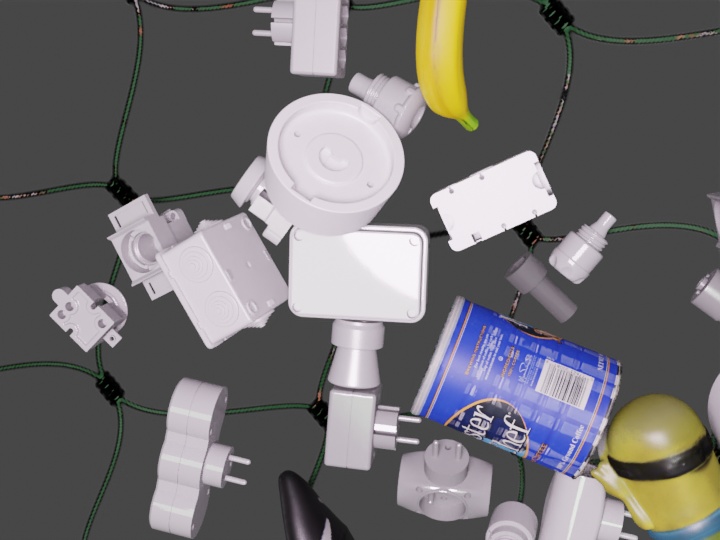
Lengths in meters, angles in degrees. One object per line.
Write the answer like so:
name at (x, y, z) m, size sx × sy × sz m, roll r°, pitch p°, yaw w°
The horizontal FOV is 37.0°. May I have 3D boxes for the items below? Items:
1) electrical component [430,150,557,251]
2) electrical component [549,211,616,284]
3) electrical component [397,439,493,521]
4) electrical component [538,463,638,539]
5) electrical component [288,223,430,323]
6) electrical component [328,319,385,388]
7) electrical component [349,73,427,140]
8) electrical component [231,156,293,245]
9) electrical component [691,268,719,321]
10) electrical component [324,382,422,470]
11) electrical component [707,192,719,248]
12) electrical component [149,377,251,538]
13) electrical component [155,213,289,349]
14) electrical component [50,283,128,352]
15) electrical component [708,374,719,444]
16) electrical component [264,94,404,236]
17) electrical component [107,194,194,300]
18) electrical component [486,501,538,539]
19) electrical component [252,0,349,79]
electrical component at (0.108, -0.057, 0.867) m, size 0.089 × 0.056 × 0.050 m, roll -24°, pitch 94°, yaw 11°
electrical component at (0.184, -0.021, 0.872) m, size 0.035 × 0.035 × 0.061 m, roll 39°, pitch 98°, yaw 1°
electrical component at (0.072, 0.169, 0.898) m, size 0.077 × 0.044 × 0.079 m, roll 6°, pitch 133°, yaw 7°
electrical component at (0.195, 0.206, 0.896) m, size 0.079 × 0.043 × 0.077 m, roll 13°, pitch 98°, yaw 3°
electrical component at (0.000, 0.000, 0.889) m, size 0.113 × 0.057 × 0.078 m, roll 3°, pitch 98°, yaw 8°
electrical component at (-0.003, 0.068, 0.905) m, size 0.045 × 0.045 × 0.055 m, roll 6°, pitch 98°, yaw 7°
electrical component at (0.021, -0.139, 0.875) m, size 0.062 × 0.048 × 0.048 m, roll 31°, pitch 101°, yaw 13°
electrical component at (-0.074, -0.063, 0.898) m, size 0.055 × 0.048 × 0.066 m, roll 35°, pitch 101°, yaw -5°
electrical component at (0.299, 0.029, 0.859) m, size 0.065 × 0.044 × 0.044 m, roll 37°, pitch 101°, yaw 7°
electrical component at (0.013, 0.132, 0.910) m, size 0.077 × 0.047 × 0.065 m, roll 6°, pitch 98°, yaw 7°
electrical component at (0.310, -0.039, 0.807) m, size 0.063 × 0.121 × 0.078 m, roll -11°, pitch 96°, yaw 7°
electrical component at (-0.132, 0.167, 0.933) m, size 0.074 × 0.052 × 0.138 m, roll 13°, pitch 99°, yaw 6°
electrical component at (-0.109, 0.006, 0.885) m, size 0.048 × 0.100 × 0.099 m, roll -28°, pitch 93°, yaw 24°
electrical component at (-0.229, 0.037, 0.928) m, size 0.066 × 0.055 × 0.048 m, roll 45°, pitch 101°, yaw 0°
electrical component at (0.335, 0.121, 0.867) m, size 0.099 × 0.064 × 0.099 m, roll 2°, pitch 112°, yaw 6°
electrical component at (-0.025, -0.078, 0.852) m, size 0.108 × 0.060 × 0.108 m, roll 6°, pitch 63°, yaw -12°
electrical component at (-0.170, -0.022, 0.906) m, size 0.042 × 0.064 × 0.081 m, roll -24°, pitch 94°, yaw 26°
electrical component at (0.124, 0.226, 0.895) m, size 0.040 × 0.078 × 0.040 m, roll 6°, pitch 111°, yaw 15°
electrical component at (-0.050, -0.200, 0.874) m, size 0.076 × 0.047 × 0.083 m, roll 5°, pitch 98°, yaw 8°
